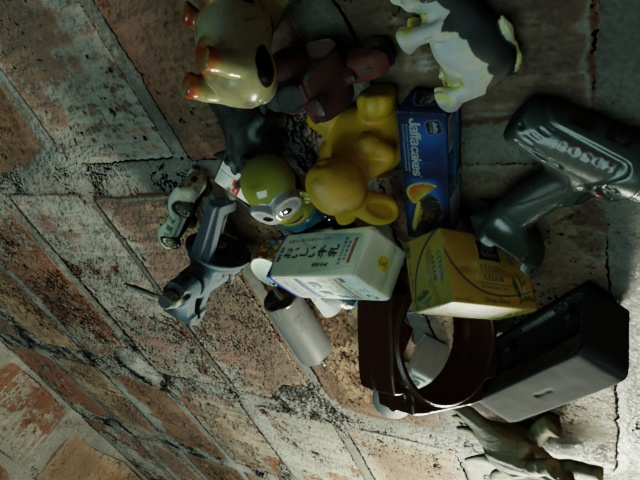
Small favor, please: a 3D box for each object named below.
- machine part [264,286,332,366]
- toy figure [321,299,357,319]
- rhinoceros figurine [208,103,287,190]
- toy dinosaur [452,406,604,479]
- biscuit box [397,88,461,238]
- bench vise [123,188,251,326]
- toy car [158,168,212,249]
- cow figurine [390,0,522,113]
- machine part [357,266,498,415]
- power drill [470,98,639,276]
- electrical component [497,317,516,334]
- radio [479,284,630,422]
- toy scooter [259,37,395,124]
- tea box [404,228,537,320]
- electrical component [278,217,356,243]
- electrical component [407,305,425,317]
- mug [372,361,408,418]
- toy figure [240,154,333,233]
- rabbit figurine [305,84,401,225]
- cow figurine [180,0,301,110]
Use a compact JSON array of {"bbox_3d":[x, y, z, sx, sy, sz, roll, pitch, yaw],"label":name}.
[{"bbox_3d":[-0.042,0.169,1.065,0.079,0.079,0.243,-1,131,35],"label":"machine part"},{"bbox_3d":[0.053,0.102,0.939,0.154,0.058,0.064,33,179,-14],"label":"toy figure"},{"bbox_3d":[-0.099,-0.145,0.739,0.073,0.112,0.190,6,135,25],"label":"rhinoceros figurine"},{"bbox_3d":[0.370,0.400,1.018,0.471,0.105,0.198,45,142,-13],"label":"toy dinosaur"},{"bbox_3d":[0.141,-0.089,0.679,0.063,0.059,0.202,10,137,25],"label":"biscuit box"},{"bbox_3d":[-0.198,0.021,0.936,0.129,0.223,0.240,32,116,23],"label":"bench vise"},{"bbox_3d":[-0.249,-0.051,0.969,0.056,0.073,0.201,33,142,-7],"label":"toy car"},{"bbox_3d":[0.130,-0.220,0.540,0.098,0.068,0.167,-20,123,38],"label":"cow figurine"},{"bbox_3d":[0.157,0.136,0.766,0.201,0.201,0.087,0,178,-31],"label":"machine part"},{"bbox_3d":[0.289,-0.042,0.616,0.232,0.086,0.207,33,145,1],"label":"power drill"},{"bbox_3d":[0.269,0.119,0.840,0.063,0.021,0.094,16,141,3],"label":"electrical component"},{"bbox_3d":[0.328,0.166,0.771,0.073,0.131,0.229,34,142,-2],"label":"radio"},{"bbox_3d":[-0.011,-0.179,0.625,0.184,0.135,0.075,1,133,35],"label":"toy scooter"},{"bbox_3d":[0.197,0.048,0.698,0.169,0.098,0.068,7,157,-34],"label":"tea box"},{"bbox_3d":[-0.002,-0.003,0.870,0.134,0.058,0.114,-4,128,37],"label":"electrical component"},{"bbox_3d":[0.121,0.091,0.874,0.119,0.075,0.047,-19,118,41],"label":"electrical component"},{"bbox_3d":[0.163,0.295,1.062,0.110,0.081,0.107,23,131,19],"label":"mug"},{"bbox_3d":[-0.044,-0.057,0.720,0.082,0.180,0.089,-45,73,13],"label":"toy figure"},{"bbox_3d":[0.034,-0.087,0.665,0.122,0.173,0.162,2,129,26],"label":"rabbit figurine"},{"bbox_3d":[-0.084,-0.230,0.590,0.127,0.195,0.085,12,149,-35],"label":"cow figurine"}]
